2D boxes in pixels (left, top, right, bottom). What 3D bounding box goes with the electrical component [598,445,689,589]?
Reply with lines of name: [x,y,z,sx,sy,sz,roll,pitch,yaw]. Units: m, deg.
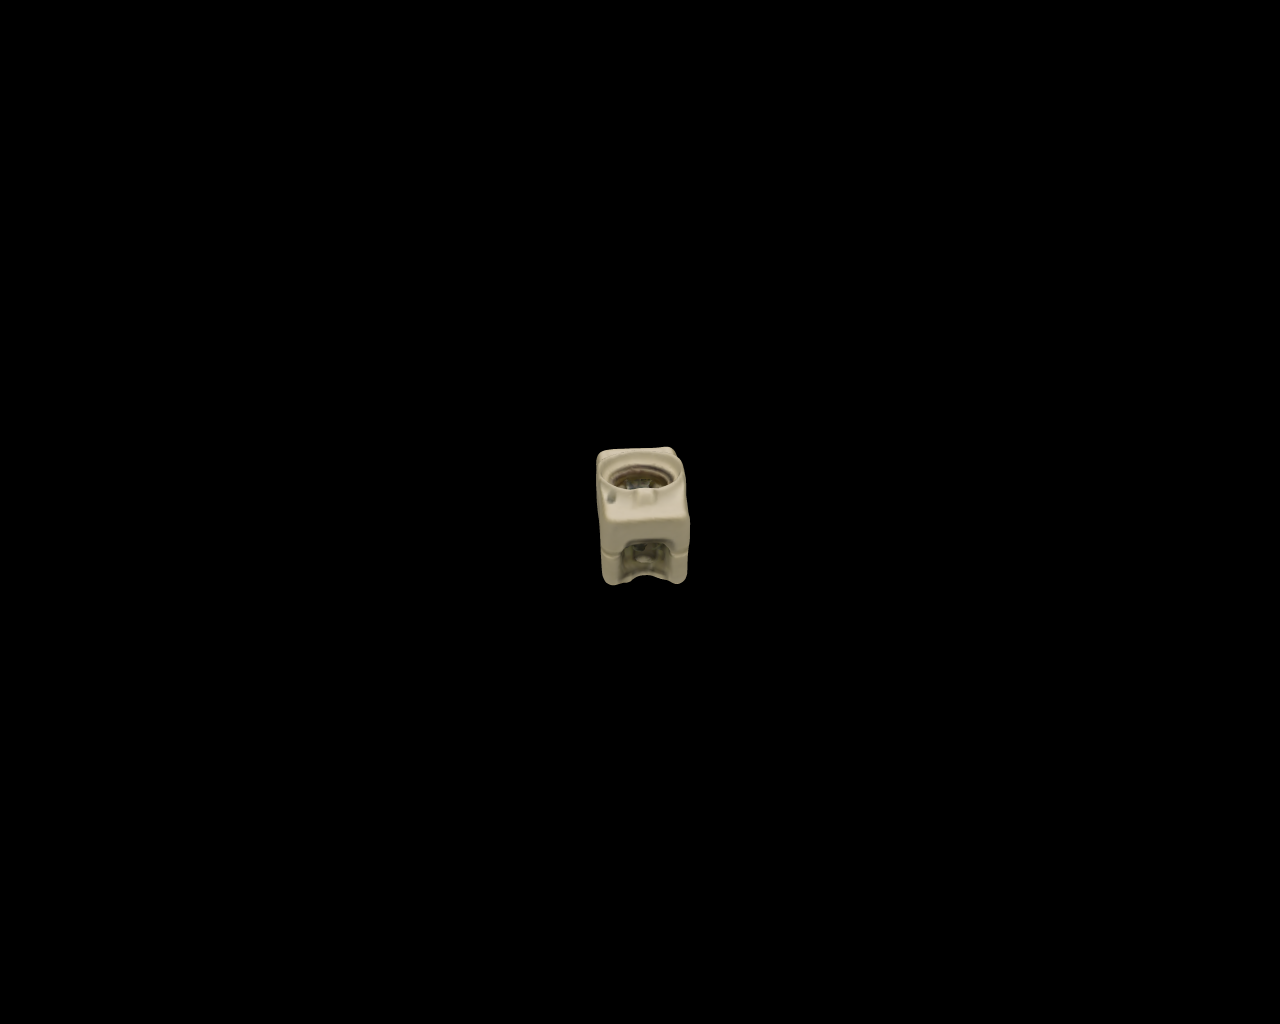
electrical component: [0.001,-0.003,0.650,0.050,0.055,0.090,-2,31,-3]
